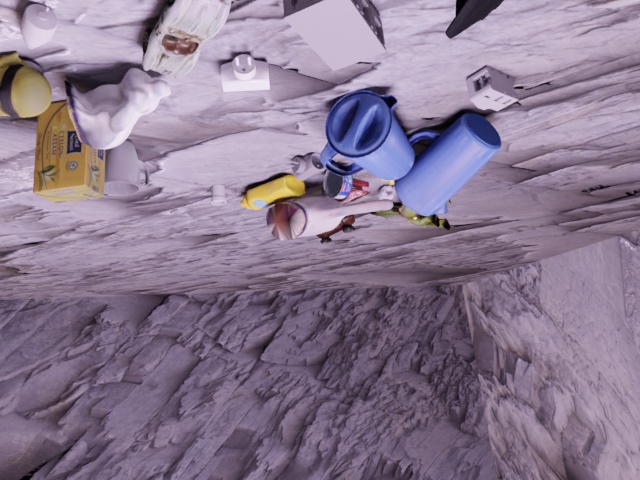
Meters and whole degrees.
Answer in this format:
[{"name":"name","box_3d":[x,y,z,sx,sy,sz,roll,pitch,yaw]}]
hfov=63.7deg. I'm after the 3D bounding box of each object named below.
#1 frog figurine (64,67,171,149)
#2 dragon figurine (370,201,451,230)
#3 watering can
[{"name":"frog figurine","box_3d":[-0.325,-0.219,0.851,0.160,0.121,0.139,-14,23,-18]},{"name":"dragon figurine","box_3d":[0.262,-0.087,1.601,0.242,0.123,0.408,-6,-11,36]},{"name":"watering can","box_3d":[0.004,-0.068,1.360,0.226,0.104,0.346,-13,4,-42]}]
